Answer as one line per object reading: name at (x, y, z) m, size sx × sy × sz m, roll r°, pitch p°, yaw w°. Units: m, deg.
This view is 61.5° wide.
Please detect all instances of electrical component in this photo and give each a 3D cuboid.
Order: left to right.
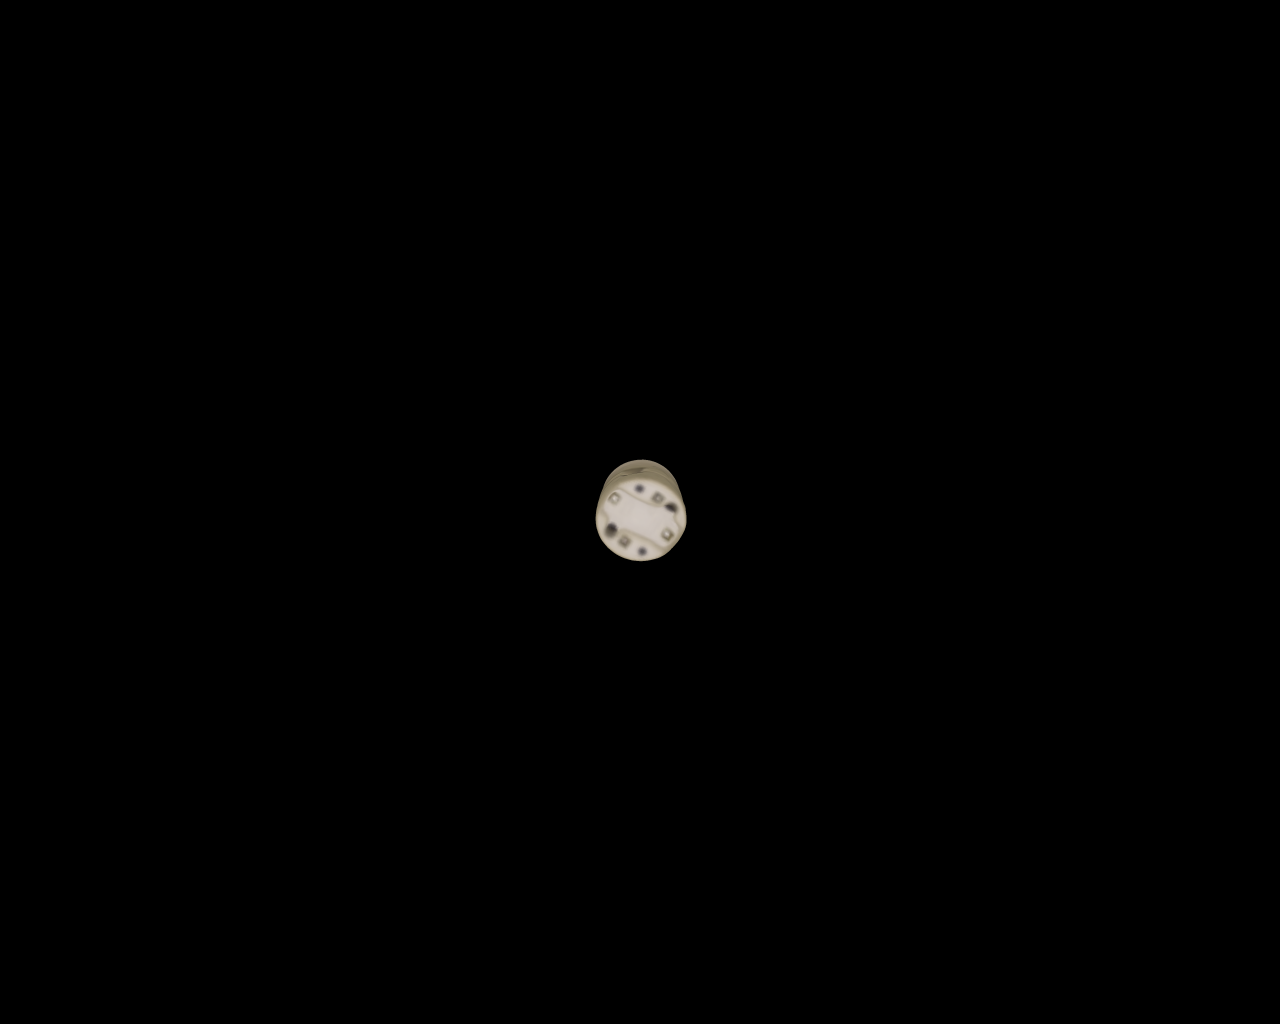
electrical component at (0.001, -0.003, 0.650) m, size 0.055 × 0.055 × 0.047 m, roll 0°, pitch 19°, yaw 0°
